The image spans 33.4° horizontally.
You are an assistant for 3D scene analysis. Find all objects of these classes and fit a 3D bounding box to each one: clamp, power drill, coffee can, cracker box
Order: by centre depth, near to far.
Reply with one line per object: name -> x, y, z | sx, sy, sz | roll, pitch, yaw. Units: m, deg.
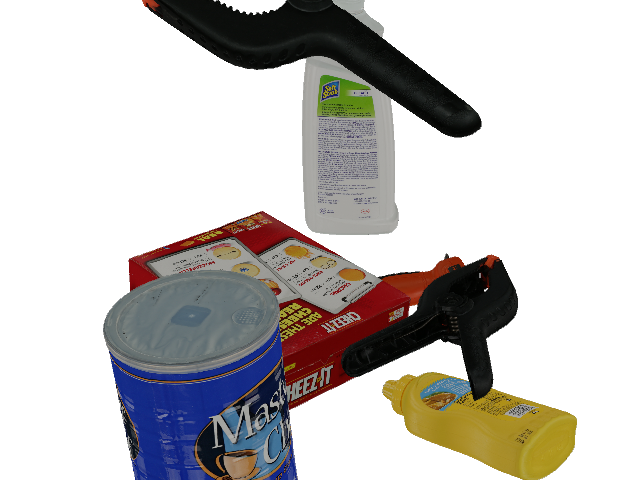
clamp -> 0.000, -0.133, 0.626 | 0.210, 0.164, 0.036 | -3, -20, -3
coffee can -> -0.070, 0.103, 0.652 | 0.103, 0.140, 0.103 | -4, 28, 2
clamp -> 0.110, 0.066, 0.822 | 0.120, 0.039, 0.171 | 18, 42, 37
cracker box -> -0.050, 0.061, 0.984 | 0.163, 0.072, 0.214 | -21, 37, -37
power drill -> 0.079, 0.073, 1.158 | 0.187, 0.057, 0.184 | -4, 28, -9

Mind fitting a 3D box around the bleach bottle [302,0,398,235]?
bleach bottle -> 0.033, -0.128, 1.066 | 0.102, 0.251, 0.068 | -1, 31, -3

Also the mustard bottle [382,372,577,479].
mustard bottle -> 0.138, 0.167, 1.015 | 0.192, 0.058, 0.096 | 15, 22, 41
